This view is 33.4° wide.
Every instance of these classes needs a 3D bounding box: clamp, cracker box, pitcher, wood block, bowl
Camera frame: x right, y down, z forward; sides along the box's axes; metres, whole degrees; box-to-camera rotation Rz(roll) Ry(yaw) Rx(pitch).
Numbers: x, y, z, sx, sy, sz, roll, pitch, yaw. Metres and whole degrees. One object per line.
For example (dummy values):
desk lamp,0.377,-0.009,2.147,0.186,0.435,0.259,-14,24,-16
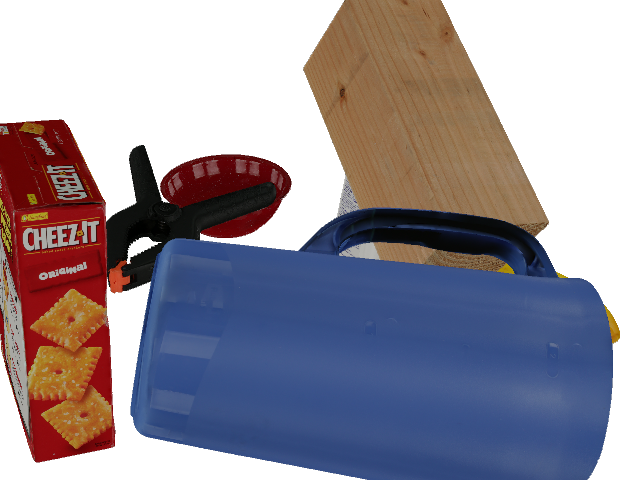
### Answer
clamp,-0.161,-0.024,1.056,0.165,0.036,0.209,20,41,18
cracker box,-0.209,0.034,0.825,0.072,0.214,0.164,-7,30,-22
pitcher,0.025,0.060,0.590,0.242,0.145,0.149,9,14,-6
wood block,0.073,-0.074,0.797,0.090,0.206,0.091,-6,-28,-30
bowl,-0.117,-0.049,1.326,0.162,0.055,0.162,0,30,0

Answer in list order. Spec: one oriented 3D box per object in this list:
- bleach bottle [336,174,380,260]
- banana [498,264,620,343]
bleach bottle,0.064,-0.055,1.155,0.068,0.251,0.103,-1,22,-27
banana,0.208,0.053,1.063,0.198,0.069,0.037,15,-35,27
